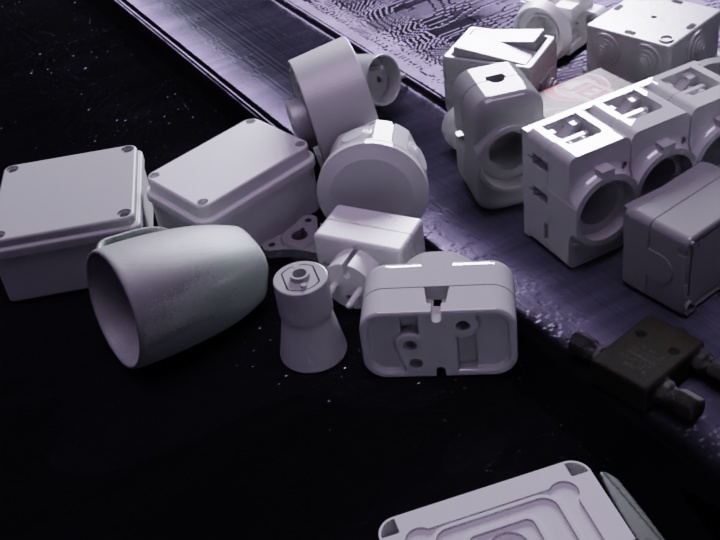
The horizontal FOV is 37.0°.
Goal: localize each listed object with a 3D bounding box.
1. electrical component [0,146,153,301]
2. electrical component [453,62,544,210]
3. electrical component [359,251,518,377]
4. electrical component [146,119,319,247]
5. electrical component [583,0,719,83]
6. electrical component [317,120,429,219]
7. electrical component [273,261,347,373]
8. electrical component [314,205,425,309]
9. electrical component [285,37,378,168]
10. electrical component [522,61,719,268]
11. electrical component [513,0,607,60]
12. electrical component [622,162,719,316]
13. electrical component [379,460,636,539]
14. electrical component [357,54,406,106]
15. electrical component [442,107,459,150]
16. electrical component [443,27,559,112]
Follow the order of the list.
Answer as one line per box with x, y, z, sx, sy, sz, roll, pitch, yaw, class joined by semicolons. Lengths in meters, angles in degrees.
-0.213;-0.037;0.806;0.109;0.056;0.108;-10;38;-3;electrical component
0.104;-0.096;0.791;0.054;0.095;0.059;-13;38;-6;electrical component
0.050;0.027;0.677;0.095;0.053;0.059;-2;38;7;electrical component
-0.095;-0.059;0.813;0.113;0.057;0.078;-35;45;-30;electrical component
0.254;-0.199;0.935;0.100;0.048;0.100;27;49;37;electrical component
0.011;-0.065;0.784;0.080;0.080;0.051;-2;33;8;electrical component
-0.034;0.027;0.683;0.044;0.065;0.044;-5;38;4;electrical component
0.000;0.000;0.727;0.066;0.047;0.076;11;42;23;electrical component
-0.025;-0.122;0.844;0.060;0.108;0.108;-19;38;-4;electrical component
0.193;-0.073;0.750;0.150;0.089;0.061;-23;40;-18;electrical component
0.175;-0.223;0.974;0.078;0.058;0.057;21;44;32;electrical component
0.221;-0.026;0.708;0.096;0.061;0.061;-30;43;-26;electrical component
0.072;0.150;0.512;0.113;0.057;0.078;-16;38;-10;electrical component
0.006;-0.167;0.940;0.079;0.043;0.077;-15;17;-43;electrical component
0.091;-0.105;0.853;0.040;0.040;0.046;-16;43;-10;electrical component
0.125;-0.167;0.908;0.096;0.061;0.061;13;42;26;electrical component
